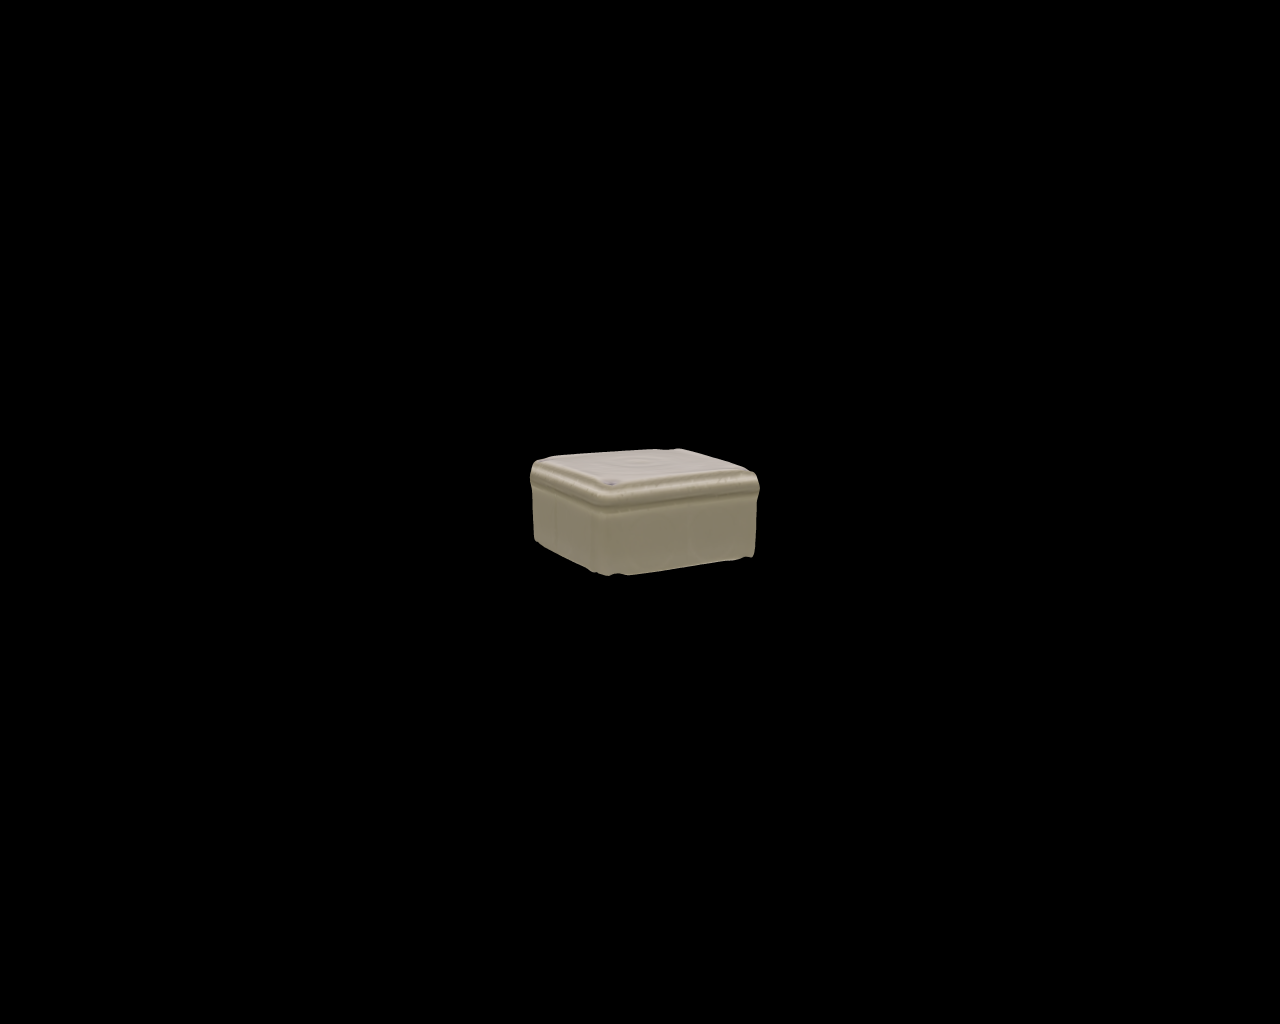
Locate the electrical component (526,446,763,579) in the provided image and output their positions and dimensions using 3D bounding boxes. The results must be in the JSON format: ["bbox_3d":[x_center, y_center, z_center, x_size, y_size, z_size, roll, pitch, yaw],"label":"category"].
[{"bbox_3d":[0.001,-0.003,0.650,0.109,0.056,0.109,-6,13,-27],"label":"electrical component"}]
